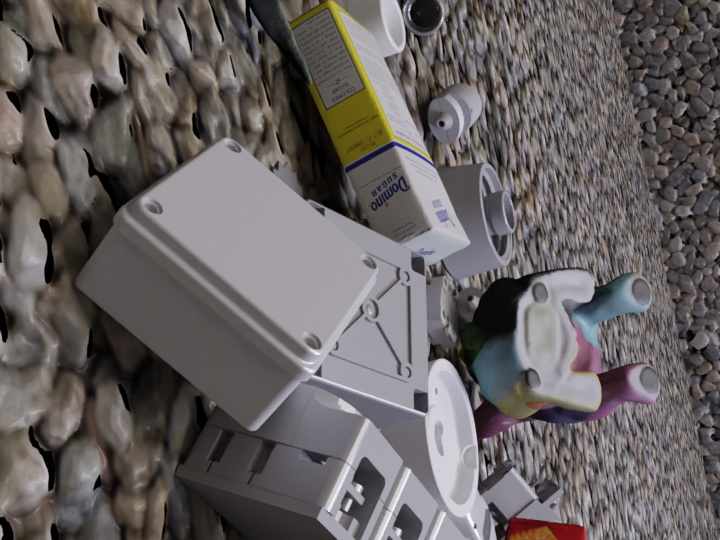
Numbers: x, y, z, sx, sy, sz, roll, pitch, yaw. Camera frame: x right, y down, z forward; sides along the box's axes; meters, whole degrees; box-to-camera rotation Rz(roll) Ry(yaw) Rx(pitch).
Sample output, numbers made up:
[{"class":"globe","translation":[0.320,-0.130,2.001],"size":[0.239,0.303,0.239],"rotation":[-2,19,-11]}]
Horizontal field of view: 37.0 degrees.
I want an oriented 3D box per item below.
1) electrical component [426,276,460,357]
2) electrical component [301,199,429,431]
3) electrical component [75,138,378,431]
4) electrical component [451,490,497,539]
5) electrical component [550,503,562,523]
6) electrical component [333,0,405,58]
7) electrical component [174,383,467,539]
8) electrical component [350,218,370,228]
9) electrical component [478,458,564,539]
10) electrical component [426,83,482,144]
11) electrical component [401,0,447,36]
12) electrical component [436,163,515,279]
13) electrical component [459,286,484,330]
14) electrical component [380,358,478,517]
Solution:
[{"class":"electrical component","translation":[0.040,0.035,0.790],"size":[0.042,0.064,0.081],"rotation":[60,27,-43]},{"class":"electrical component","translation":[-0.014,0.030,0.629],"size":[0.109,0.056,0.108],"rotation":[24,56,-42]},{"class":"electrical component","translation":[-0.058,0.003,0.510],"size":[0.109,0.056,0.108],"rotation":[40,28,-3]},{"class":"electrical component","translation":[0.075,0.212,0.820],"size":[0.079,0.043,0.077],"rotation":[-71,144,-53]},{"class":"electrical component","translation":[0.164,0.270,1.009],"size":[0.076,0.047,0.083],"rotation":[-7,86,-68]},{"class":"electrical component","translation":[0.004,-0.187,0.827],"size":[0.055,0.047,0.055],"rotation":[-11,90,-68]},{"class":"electrical component","translation":[-0.012,0.124,0.565],"size":[0.061,0.089,0.150],"rotation":[-63,141,-26]},{"class":"electrical component","translation":[0.000,0.000,0.737],"size":[0.063,0.042,0.081],"rotation":[-65,139,-58]},{"class":"electrical component","translation":[0.132,0.202,0.929],"size":[0.063,0.081,0.042],"rotation":[50,-2,-2]},{"class":"electrical component","translation":[0.086,-0.147,1.017],"size":[0.081,0.043,0.043],"rotation":[-50,126,-63]},{"class":"electrical component","translation":[0.062,-0.242,1.009],"size":[0.046,0.040,0.040],"rotation":[-55,131,-69]},{"class":"electrical component","translation":[0.112,-0.049,1.010],"size":[0.108,0.060,0.108],"rotation":[-11,90,-68]},{"class":"electrical component","translation":[0.115,0.048,0.997],"size":[0.081,0.043,0.043],"rotation":[54,33,-47]},{"class":"electrical component","translation":[0.037,0.119,0.746],"size":[0.108,0.060,0.108],"rotation":[-11,90,-69]}]
